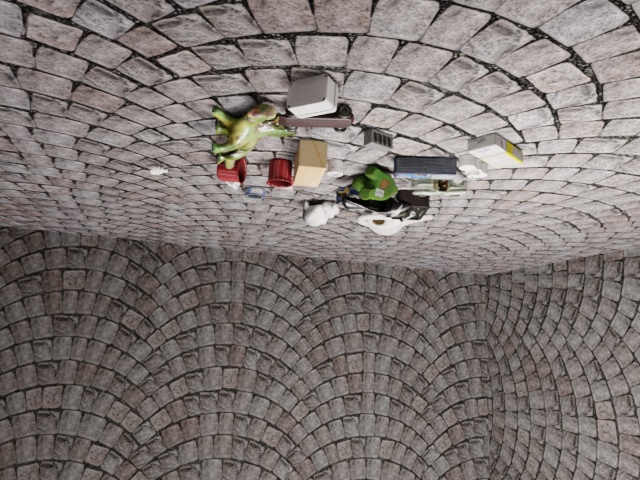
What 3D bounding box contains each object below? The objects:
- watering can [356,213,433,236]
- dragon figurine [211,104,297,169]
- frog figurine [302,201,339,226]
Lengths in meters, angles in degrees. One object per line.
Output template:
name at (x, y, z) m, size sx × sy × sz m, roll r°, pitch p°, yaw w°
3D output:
watering can at (0.342, -0.082, 2.368) m, size 0.347 × 0.105 × 0.222 m, roll 1°, pitch 169°, yaw 11°
dragon figurine at (-0.187, -0.294, 1.500) m, size 0.243 × 0.123 × 0.406 m, roll -4°, pitch 170°, yaw -3°
frog figurine at (0.007, -0.115, 2.278) m, size 0.160 × 0.125 × 0.134 m, roll 11°, pitch 151°, yaw 21°
